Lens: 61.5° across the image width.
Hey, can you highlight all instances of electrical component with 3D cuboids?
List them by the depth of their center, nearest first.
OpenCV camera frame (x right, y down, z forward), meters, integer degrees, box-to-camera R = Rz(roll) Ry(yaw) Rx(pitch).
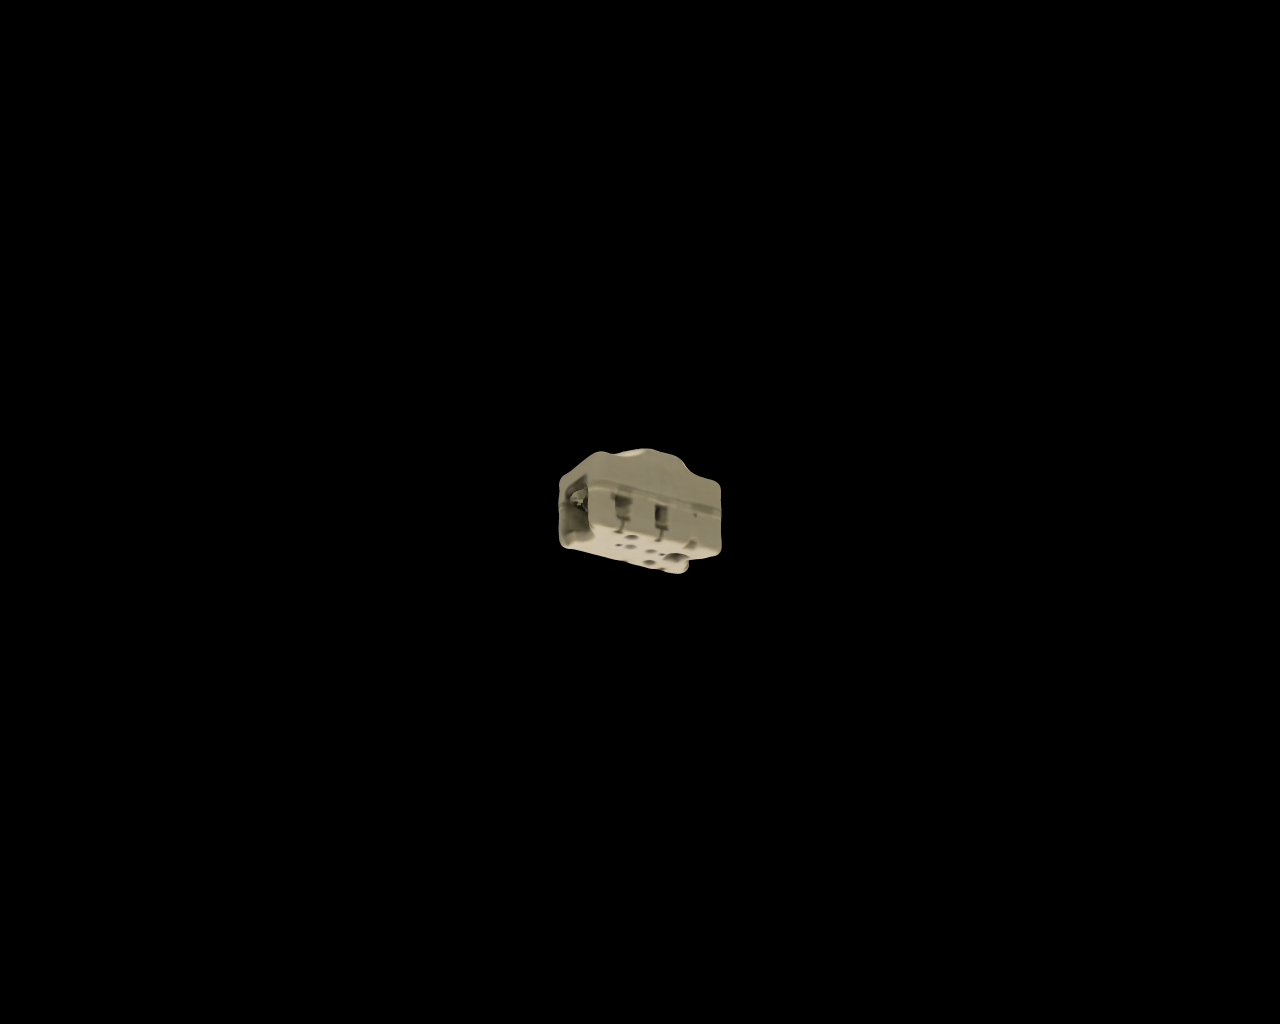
[{"bbox_3d":[0.001,-0.003,0.650,0.089,0.056,0.050,14,-27,-29],"label":"electrical component"}]
